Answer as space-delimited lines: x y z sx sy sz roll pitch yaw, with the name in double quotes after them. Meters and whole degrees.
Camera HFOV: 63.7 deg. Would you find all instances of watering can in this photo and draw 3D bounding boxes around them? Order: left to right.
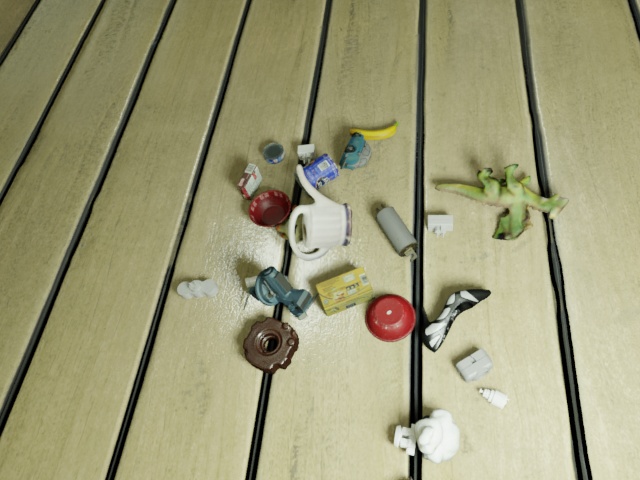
0.005 -0.087 1.736 0.225 0.342 0.105 -3 23 -17 "watering can"

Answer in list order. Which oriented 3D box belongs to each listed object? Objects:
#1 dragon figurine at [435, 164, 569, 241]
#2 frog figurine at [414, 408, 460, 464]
0.608 -0.115 1.729 0.409 0.120 0.247 -10 65 17 "dragon figurine"
0.312 0.513 1.362 0.123 0.156 0.140 19 65 20 "frog figurine"
